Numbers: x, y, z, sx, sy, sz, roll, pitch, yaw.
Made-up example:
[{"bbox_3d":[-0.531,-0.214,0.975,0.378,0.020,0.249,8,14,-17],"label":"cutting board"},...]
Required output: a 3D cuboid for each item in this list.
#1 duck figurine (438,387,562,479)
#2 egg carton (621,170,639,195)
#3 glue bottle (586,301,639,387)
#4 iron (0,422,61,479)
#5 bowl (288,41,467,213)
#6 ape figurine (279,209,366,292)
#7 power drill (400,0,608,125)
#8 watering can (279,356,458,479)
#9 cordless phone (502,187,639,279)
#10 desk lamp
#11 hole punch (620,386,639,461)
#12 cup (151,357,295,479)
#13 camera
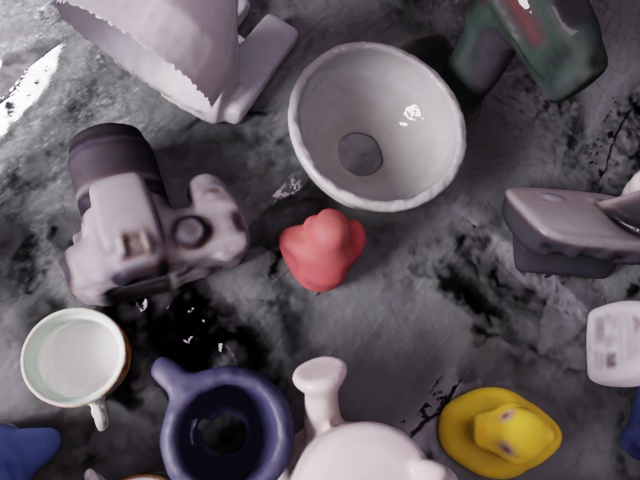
[{"bbox_3d":[0.162,0.163,0.482,0.105,0.086,0.077,8,72,-10],"label":"duck figurine"},{"bbox_3d":[0.396,-0.053,0.608,0.150,0.069,0.107,-37,84,-20],"label":"egg carton"},{"bbox_3d":[0.297,0.083,0.490,0.037,0.173,0.078,13,71,-8],"label":"glue bottle"},{"bbox_3d":[-0.300,0.184,0.342,0.259,0.141,0.118,-6,75,-14],"label":"iron"},{"bbox_3d":[0.047,-0.095,0.540,0.167,0.074,0.167,4,73,-11],"label":"bowl"},{"bbox_3d":[0.005,0.002,0.492,0.078,0.092,0.076,13,71,-8],"label":"ape figurine"},{"bbox_3d":[0.145,-0.207,0.524,0.076,0.208,0.229,-34,83,-19],"label":"power drill"},{"bbox_3d":[0.024,0.170,0.391,0.101,0.194,0.173,-41,86,-20],"label":"watering can"},{"bbox_3d":[0.264,-0.030,0.510,0.148,0.185,0.094,1,73,-12],"label":"cordless phone"},{"bbox_3d":[-0.095,-0.182,0.460,0.118,0.213,0.203,30,70,-2],"label":"desk lamp"},{"bbox_3d":[0.350,0.174,0.518,0.108,0.091,0.101,30,70,-2],"label":"hole punch"},{"bbox_3d":[-0.081,0.136,0.431,0.118,0.095,0.092,43,70,3],"label":"cup"},{"bbox_3d":[-0.141,-0.030,0.464,0.143,0.100,0.137,-16,78,-17],"label":"camera"}]
